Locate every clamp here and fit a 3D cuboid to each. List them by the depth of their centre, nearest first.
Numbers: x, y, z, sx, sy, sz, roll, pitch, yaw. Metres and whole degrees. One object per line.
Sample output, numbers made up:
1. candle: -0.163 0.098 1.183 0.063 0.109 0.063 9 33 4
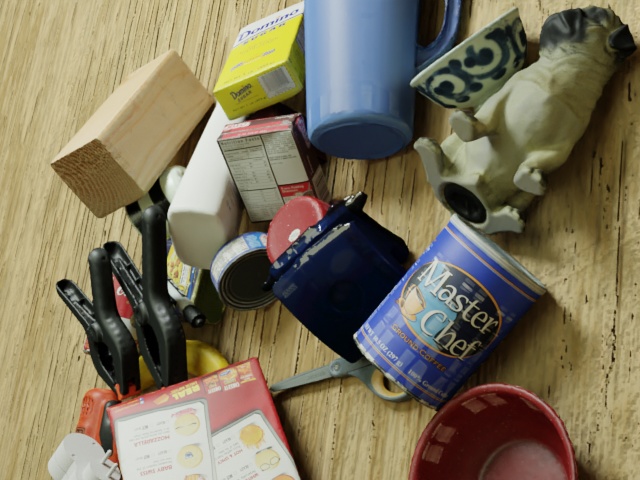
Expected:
1. clamp: -0.181 0.071 1.165 0.165 0.036 0.210 -41 65 57
2. clamp: -0.243 0.094 1.212 0.171 0.039 0.120 59 144 13

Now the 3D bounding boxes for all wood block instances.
1. wood block: -0.223 -0.131 1.299 0.091 0.090 0.205 -23 26 36

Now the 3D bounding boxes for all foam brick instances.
1. foam brick: -0.040 -0.110 1.183 0.051 0.078 0.053 -32 50 31

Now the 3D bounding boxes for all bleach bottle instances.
1. bleach bottle: -0.105 -0.092 1.216 0.068 0.102 0.250 6 49 11

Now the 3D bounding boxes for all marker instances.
1. marker: -0.162 0.061 1.186 0.121 0.020 0.020 41 102 42

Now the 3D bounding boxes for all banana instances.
1. banana: -0.162 0.148 1.214 0.198 0.037 0.069 -2 70 44

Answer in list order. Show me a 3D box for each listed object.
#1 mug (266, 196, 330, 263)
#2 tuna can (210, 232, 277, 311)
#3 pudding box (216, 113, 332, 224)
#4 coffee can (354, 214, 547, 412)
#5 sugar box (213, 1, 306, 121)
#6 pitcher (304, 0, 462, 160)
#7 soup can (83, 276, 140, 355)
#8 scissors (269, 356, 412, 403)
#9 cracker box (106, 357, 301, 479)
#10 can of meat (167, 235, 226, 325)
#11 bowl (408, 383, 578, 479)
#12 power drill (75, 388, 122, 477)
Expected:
1. mug: -0.007 0.001 1.095 0.117 0.081 0.093 27 91 48
2. tuna can: -0.074 0.033 1.144 0.086 0.086 0.034 -49 43 16
3. pudding box: -0.048 -0.075 1.133 0.090 0.113 0.039 -5 33 24
4. coffee can: 0.112 0.063 0.926 0.140 0.102 0.103 -51 44 9
5. sugar box: -0.057 -0.205 1.199 0.093 0.048 0.176 -20 31 18
6. pitcher: 0.054 -0.213 1.113 0.149 0.144 0.243 -24 59 50
7. soup can: -0.242 0.095 1.295 0.069 0.068 0.102 2 74 45
8. scissors: 0.029 0.139 1.044 0.202 0.016 0.096 -36 50 28
9. cracker box: -0.104 0.237 1.038 0.164 0.072 0.214 -19 50 -6
10. can of meat: -0.148 0.047 1.233 0.084 0.057 0.102 1 73 43
11. bowl: 0.150 0.201 0.867 0.162 0.055 0.162 -21 58 37
12. power drill: -0.223 0.261 1.207 0.188 0.057 0.184 -5 72 42
